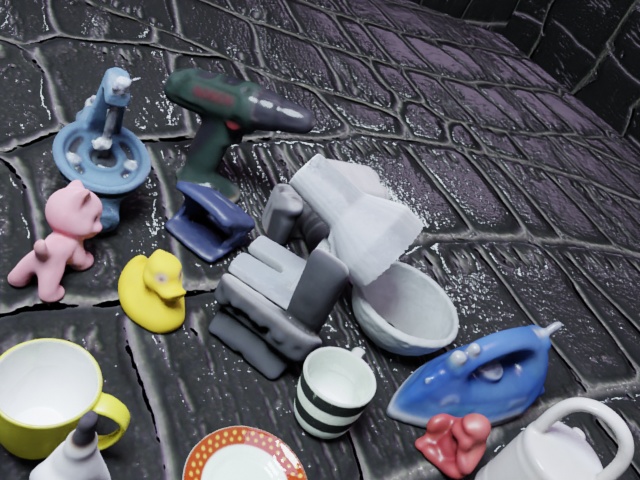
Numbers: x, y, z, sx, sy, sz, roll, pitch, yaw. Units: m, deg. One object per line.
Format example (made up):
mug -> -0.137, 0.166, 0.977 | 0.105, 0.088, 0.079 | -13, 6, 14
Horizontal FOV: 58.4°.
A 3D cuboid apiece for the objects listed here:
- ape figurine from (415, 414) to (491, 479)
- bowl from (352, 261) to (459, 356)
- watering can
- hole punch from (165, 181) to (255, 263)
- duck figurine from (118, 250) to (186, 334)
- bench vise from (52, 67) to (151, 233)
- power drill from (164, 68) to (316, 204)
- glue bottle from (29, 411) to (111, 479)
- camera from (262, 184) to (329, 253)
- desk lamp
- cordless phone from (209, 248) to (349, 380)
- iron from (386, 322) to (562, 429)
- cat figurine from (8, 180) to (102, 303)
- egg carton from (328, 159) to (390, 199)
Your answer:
ape figurine -> 0.170, 0.239, 0.686 | 0.076, 0.092, 0.077 | 15, 36, -17
bowl -> 0.112, 0.109, 0.832 | 0.168, 0.074, 0.167 | 18, 35, -13
watering can -> 0.263, 0.257, 0.637 | 0.101, 0.194, 0.173 | 30, 34, 5
hole punch -> -0.154, -0.040, 0.830 | 0.108, 0.091, 0.101 | 37, 35, 14
duck figurine -> -0.196, 0.049, 0.691 | 0.078, 0.086, 0.104 | -13, 51, -44
bench vise -> -0.298, -0.147, 0.757 | 0.122, 0.219, 0.207 | -12, 50, -43
power drill -> -0.140, -0.156, 0.887 | 0.229, 0.208, 0.076 | 27, 34, 0
glue bottle -> -0.192, 0.184, 0.440 | 0.037, 0.173, 0.078 | 41, 36, 19
camera -> -0.003, -0.024, 0.904 | 0.143, 0.100, 0.136 | 8, 39, -26
desk lamp -> 0.007, 0.003, 0.776 | 0.203, 0.213, 0.118 | 31, 34, 6
cordless phone -> -0.046, 0.062, 0.688 | 0.147, 0.185, 0.094 | 32, 35, 8
iron -> 0.216, 0.170, 0.765 | 0.259, 0.141, 0.118 | -3, 44, -37
cat figurine -> -0.300, -0.011, 0.670 | 0.067, 0.117, 0.128 | 24, 34, -5
egg carton -> 0.054, -0.093, 1.061 | 0.151, 0.069, 0.107 | 5, 40, -29
